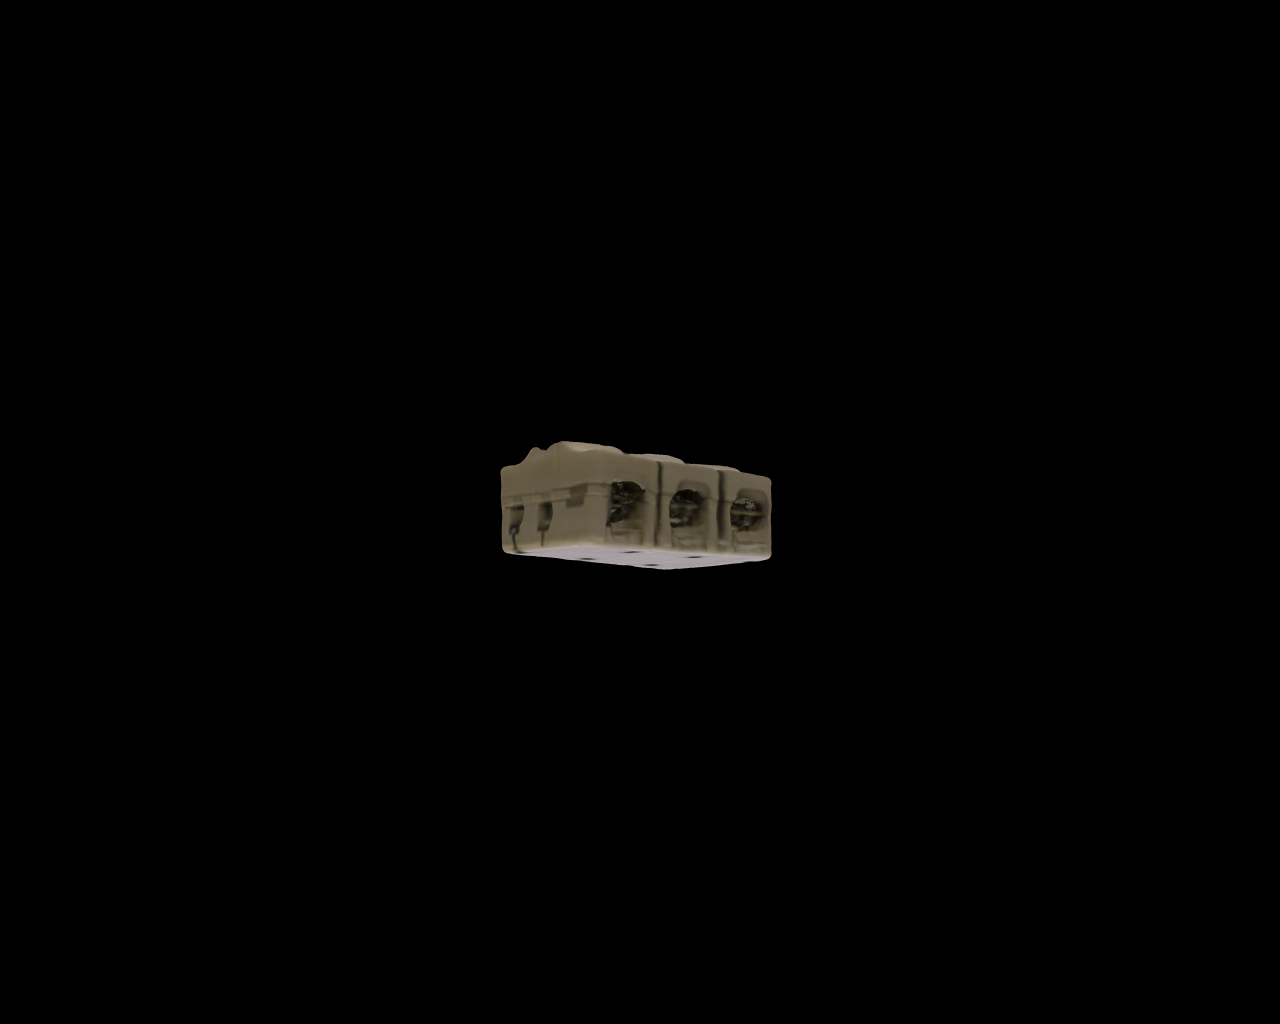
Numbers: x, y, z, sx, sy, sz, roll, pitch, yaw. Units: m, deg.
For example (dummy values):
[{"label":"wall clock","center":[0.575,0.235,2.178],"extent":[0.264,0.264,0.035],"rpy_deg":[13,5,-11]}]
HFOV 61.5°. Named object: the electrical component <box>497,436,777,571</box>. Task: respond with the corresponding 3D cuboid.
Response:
[{"label":"electrical component","center":[0.001,-0.003,0.650],"extent":[0.150,0.061,0.089],"rpy_deg":[8,-11,-43]}]
